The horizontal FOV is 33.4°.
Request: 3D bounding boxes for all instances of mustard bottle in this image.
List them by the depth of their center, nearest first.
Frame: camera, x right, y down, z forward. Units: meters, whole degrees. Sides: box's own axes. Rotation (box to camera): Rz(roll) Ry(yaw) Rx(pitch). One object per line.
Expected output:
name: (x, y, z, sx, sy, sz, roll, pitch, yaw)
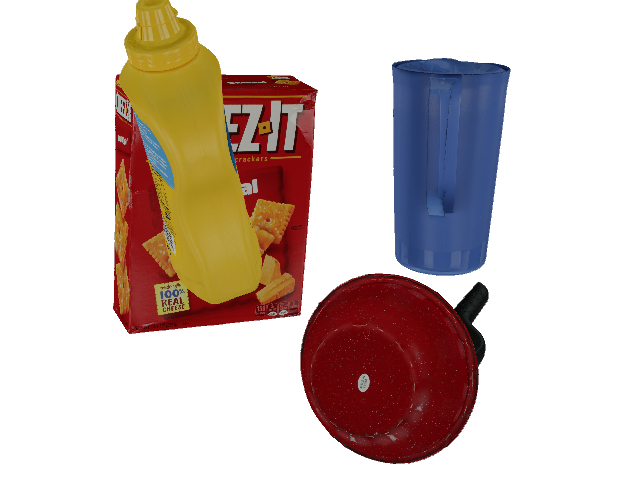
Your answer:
mustard bottle: (-0.081, -0.059, 0.644, 0.058, 0.191, 0.096, -18, 41, -10)

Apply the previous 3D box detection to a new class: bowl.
bowl: (0.044, 0.110, 0.873, 0.162, 0.162, 0.055, 0, 5, 26)

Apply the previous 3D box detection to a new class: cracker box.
cracker box: (-0.093, -0.033, 0.929, 0.164, 0.214, 0.072, -3, 20, -23)

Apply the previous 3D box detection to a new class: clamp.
clamp: (0.131, 0.088, 1.080, 0.120, 0.039, 0.171, -7, 34, -9)

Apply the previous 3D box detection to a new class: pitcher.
pitcher: (0.142, -0.085, 1.228, 0.149, 0.243, 0.145, -9, 19, -32)
